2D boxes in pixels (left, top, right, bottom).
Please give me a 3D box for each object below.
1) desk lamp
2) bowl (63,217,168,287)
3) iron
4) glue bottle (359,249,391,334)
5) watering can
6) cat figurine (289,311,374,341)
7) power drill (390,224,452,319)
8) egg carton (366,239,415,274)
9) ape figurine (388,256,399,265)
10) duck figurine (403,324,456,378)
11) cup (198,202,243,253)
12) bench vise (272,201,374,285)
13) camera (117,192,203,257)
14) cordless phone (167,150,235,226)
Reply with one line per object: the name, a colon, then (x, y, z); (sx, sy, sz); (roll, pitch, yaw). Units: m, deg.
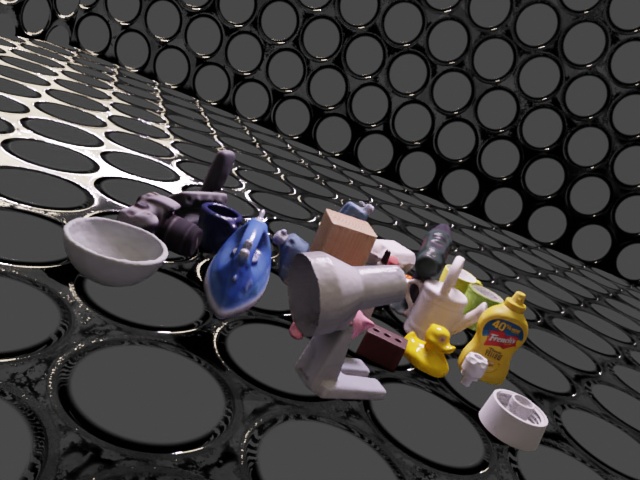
desk lamp: (0.033, 0.126, 0.871); (0.204, 0.213, 0.117); (12, 19, -31)
bowl: (-0.340, 0.030, 0.938); (0.167, 0.075, 0.167); (21, 16, -6)
iron: (-0.140, 0.034, 1.064); (0.119, 0.141, 0.258); (20, 16, -6)
glue bottle: (0.102, 0.096, 1.127); (0.037, 0.173, 0.078); (22, 16, 0)
watering can: (0.267, 0.126, 1.209); (0.173, 0.194, 0.101); (21, 16, -3)
cat figurine: (0.023, 0.139, 0.986); (0.127, 0.118, 0.067); (31, 19, 29)
power drill: (0.240, 0.072, 1.322); (0.075, 0.208, 0.230); (25, 16, 9)
egg carton: (0.193, 0.047, 1.588); (0.107, 0.069, 0.151); (34, 20, 36)
ape figurine: (0.162, 0.081, 1.397); (0.078, 0.092, 0.076); (17, 17, -16)
duck figurine: (0.211, 0.200, 1.093); (0.104, 0.086, 0.078); (33, 20, 34)
cup: (-0.214, -0.016, 1.210); (0.092, 0.095, 0.117); (9, 21, -39)
bench vise: (0.015, 0.009, 1.206); (0.208, 0.220, 0.121); (14, 18, -27)
camera: (-0.304, -0.025, 1.111); (0.136, 0.101, 0.143); (23, 16, 4)
cordless phone: (-0.275, -0.130, 1.333); (0.094, 0.185, 0.148); (31, 18, 28)
